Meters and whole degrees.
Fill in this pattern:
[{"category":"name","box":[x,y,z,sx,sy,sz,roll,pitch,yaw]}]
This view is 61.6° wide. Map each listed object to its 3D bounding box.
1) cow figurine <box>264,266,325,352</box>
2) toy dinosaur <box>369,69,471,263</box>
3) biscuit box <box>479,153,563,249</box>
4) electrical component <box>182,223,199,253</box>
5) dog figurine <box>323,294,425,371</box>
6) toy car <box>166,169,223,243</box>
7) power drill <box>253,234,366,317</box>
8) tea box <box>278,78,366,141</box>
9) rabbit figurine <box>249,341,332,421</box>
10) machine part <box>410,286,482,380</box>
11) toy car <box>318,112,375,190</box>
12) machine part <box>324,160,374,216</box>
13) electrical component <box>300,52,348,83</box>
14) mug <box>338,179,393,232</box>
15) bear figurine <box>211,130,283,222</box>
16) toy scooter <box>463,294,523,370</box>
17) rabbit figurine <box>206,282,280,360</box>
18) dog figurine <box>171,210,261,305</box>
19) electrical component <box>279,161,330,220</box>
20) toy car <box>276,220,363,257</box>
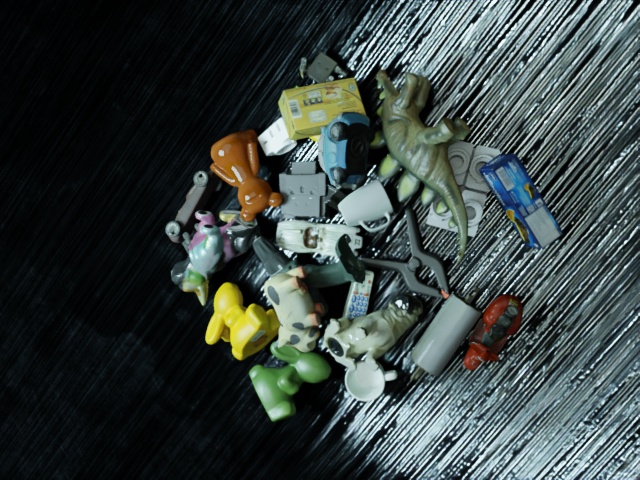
[{"category":"cow figurine","box":[-0.059,0.161,1.160,0.127,0.085,0.194,-14,113,22]},{"category":"toy dinosaur","box":[0.212,-0.183,1.115,0.198,0.105,0.472,-47,55,35]},{"category":"biscuit box","box":[0.406,-0.079,1.087,0.059,0.063,0.202,-36,101,-4]},{"category":"electrical component","box":[-0.295,0.005,1.293,0.063,0.093,0.021,-39,52,-22]},{"category":"dog figurine","box":[0.117,0.185,1.172,0.173,0.190,0.121,8,119,43]},{"category":"toy car","box":[-0.301,-0.085,1.281,0.053,0.089,0.202,31,97,16]},{"category":"power drill","box":[-0.019,0.060,1.178,0.207,0.086,0.232,-25,103,24]},{"category":"tea box","box":[0.005,-0.287,1.181,0.170,0.068,0.098,-13,83,-17]},{"category":"rabbit figurine","box":[-0.063,0.306,1.229,0.170,0.121,0.159,-28,76,-6]},{"category":"machine part","box":[0.269,0.201,1.150,0.079,0.079,0.243,34,96,11]},{"category":"toy car","box":[0.046,-0.190,1.146,0.103,0.109,0.161,16,106,48]},{"category":"machine part","box":[0.064,-0.129,1.206,0.039,0.084,0.139,27,84,50]},{"category":"electrical component","box":[0.003,-0.385,1.230,0.102,0.045,0.078,44,101,10]},{"category":"mug","box":[0.101,-0.064,1.178,0.107,0.080,0.109,-24,72,5]},{"category":"bear figurine","box":[-0.165,-0.149,1.243,0.120,0.132,0.195,-32,95,12]},{"category":"toy scooter","box":[0.354,0.194,1.099,0.075,0.135,0.184,33,96,13]},{"category":"rabbit figurine","box":[-0.190,0.182,1.258,0.162,0.122,0.173,-48,66,19]},{"category":"dog figurine","box":[-0.244,0.043,1.260,0.109,0.191,0.219,51,133,48]},{"category":"electrical component","box":[-0.034,-0.112,1.234,0.115,0.058,0.134,-1,90,12]},{"category":"toy car","box":[-0.003,-0.004,1.225,0.202,0.056,0.073,6,91,14]}]
